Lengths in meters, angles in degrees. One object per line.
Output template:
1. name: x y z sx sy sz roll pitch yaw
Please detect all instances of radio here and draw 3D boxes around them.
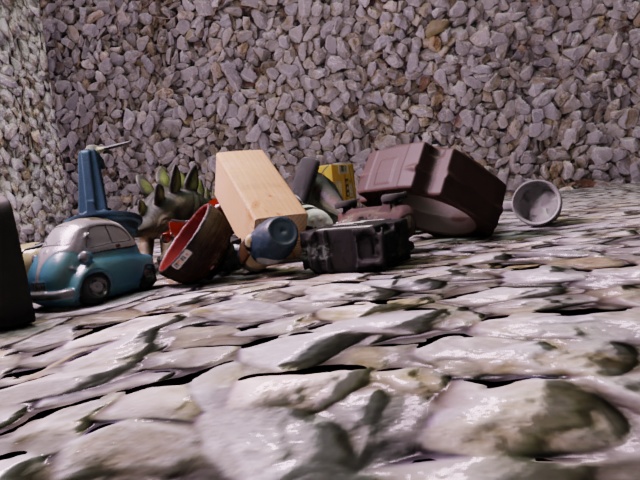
1. radio: -0.377 0.024 0.585 0.073 0.131 0.230 -12 7 -38

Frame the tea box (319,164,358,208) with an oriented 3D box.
1. tea box: 0.036 -0.095 1.287 0.068 0.169 0.098 -1 5 38

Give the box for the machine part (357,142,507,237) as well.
1. machine part: 0.181 -0.078 0.879 0.201 0.087 0.201 27 -15 -30

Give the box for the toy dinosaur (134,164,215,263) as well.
1. toy dinosaur: -0.294 -0.061 1.149 0.105 0.198 0.471 -2 7 11

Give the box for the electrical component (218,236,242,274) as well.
1. electrical component: -0.156 0.023 0.822 0.075 0.047 0.119 -6 4 6

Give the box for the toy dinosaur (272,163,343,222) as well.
1. toy dinosaur: -0.040 -0.091 1.215 0.405 0.192 0.131 -4 6 39

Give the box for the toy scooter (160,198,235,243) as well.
1. toy scooter: -0.216 -0.026 0.996 0.135 0.075 0.184 -2 28 29

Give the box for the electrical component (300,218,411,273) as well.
1. electrical component: 0.053 0.005 0.701 0.115 0.058 0.134 -1 6 27

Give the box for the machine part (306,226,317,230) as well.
1. machine part: -0.002 -0.003 0.889 0.084 0.039 0.139 22 1 -10

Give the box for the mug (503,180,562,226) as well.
1. mug: 0.395 -0.061 0.994 0.110 0.080 0.107 -10 -9 31

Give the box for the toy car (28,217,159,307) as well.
1. toy car: -0.283 0.023 0.667 0.109 0.102 0.161 -3 8 31

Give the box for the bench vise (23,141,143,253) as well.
1. bench vise: -0.344 -0.041 0.826 0.129 0.240 0.223 -10 -11 -3

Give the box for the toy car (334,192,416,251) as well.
1. toy car: 0.076 -0.024 0.838 0.053 0.089 0.202 -13 7 -29

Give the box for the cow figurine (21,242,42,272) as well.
1. cow figurine: -0.476 0.047 0.778 0.195 0.085 0.127 -8 -2 -30

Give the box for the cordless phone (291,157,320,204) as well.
1. cordless phone: -0.080 -0.099 1.145 0.147 0.184 0.088 10 -15 37

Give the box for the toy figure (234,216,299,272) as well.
1. toy figure: -0.079 0.011 0.724 0.064 0.058 0.154 32 -27 -14
